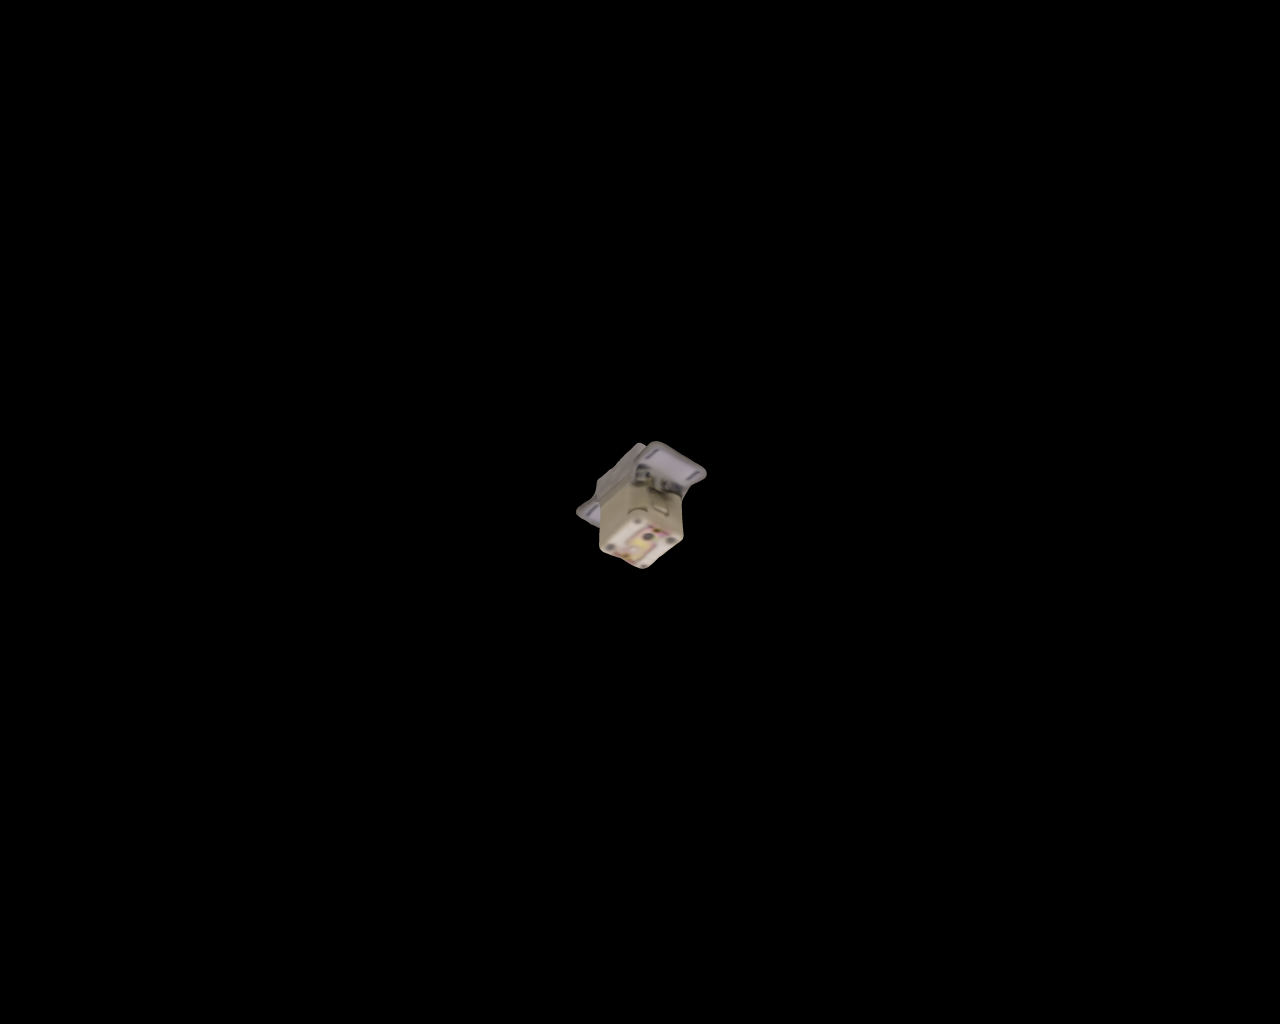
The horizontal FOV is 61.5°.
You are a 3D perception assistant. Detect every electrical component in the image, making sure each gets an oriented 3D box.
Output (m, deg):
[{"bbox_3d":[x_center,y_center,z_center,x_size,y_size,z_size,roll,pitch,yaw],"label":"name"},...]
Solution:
[{"bbox_3d":[0.001,-0.003,0.650,0.042,0.064,0.081,27,-49,-26],"label":"electrical component"}]
